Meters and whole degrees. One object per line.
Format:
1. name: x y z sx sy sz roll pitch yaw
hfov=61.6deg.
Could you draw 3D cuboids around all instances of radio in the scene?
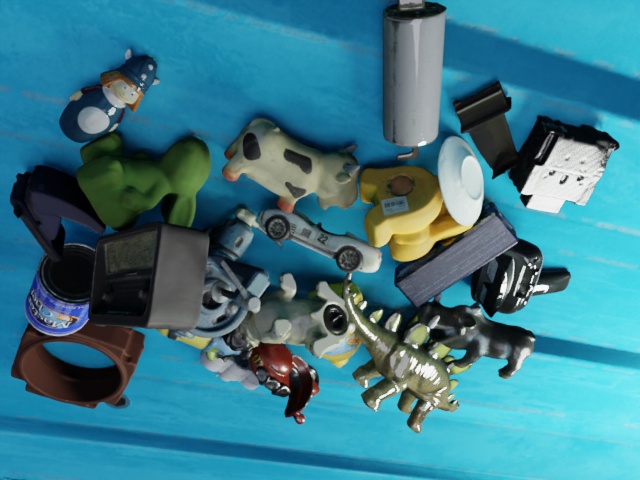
1. radio: -0.240 0.055 0.729 0.073 0.131 0.230 12 167 -38

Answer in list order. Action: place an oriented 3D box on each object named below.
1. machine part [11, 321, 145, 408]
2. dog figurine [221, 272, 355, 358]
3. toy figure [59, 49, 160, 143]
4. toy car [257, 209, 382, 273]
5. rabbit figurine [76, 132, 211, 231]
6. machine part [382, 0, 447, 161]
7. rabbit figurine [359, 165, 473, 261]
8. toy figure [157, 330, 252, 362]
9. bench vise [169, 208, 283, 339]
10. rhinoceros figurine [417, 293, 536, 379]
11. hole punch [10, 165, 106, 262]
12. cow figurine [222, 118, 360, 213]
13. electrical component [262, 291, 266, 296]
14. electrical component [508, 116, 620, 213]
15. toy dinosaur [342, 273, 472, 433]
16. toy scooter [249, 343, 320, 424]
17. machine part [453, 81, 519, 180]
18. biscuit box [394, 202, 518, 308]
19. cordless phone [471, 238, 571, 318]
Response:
1. machine part: -0.443 0.213 0.987 0.201 0.087 0.201 22 123 -20
2. dog figurine: -0.058 0.144 0.894 0.172 0.121 0.190 32 145 -20
3. toy figure: -0.276 -0.186 0.711 0.154 0.058 0.064 -31 161 17
4. toy car: -0.002 -0.002 0.818 0.202 0.073 0.056 24 95 8
5. rabbit figurine: -0.231 -0.078 0.759 0.170 0.121 0.158 -19 120 -6
6. machine part: 0.120 -0.211 0.696 0.079 0.079 0.242 -5 127 1
7. rabbit figurine: 0.143 -0.035 0.828 0.162 0.122 0.173 -17 141 -1
8. toy figure: -0.208 0.162 0.963 0.180 0.082 0.089 29 127 -26
9. bench vise: -0.131 0.053 0.779 0.223 0.241 0.128 -50 115 -18
10. rhinoceros figurine: 0.253 0.155 0.885 0.190 0.073 0.112 18 134 9
11. hole punch: -0.370 -0.049 0.767 0.092 0.142 0.115 -27 124 -3
12. cow figurine: -0.028 -0.105 0.769 0.195 0.085 0.127 29 126 -20
13. electrical component: -0.136 0.085 0.916 0.102 0.078 0.045 -5 89 -5
14. electrical component: 0.354 -0.106 0.800 0.115 0.058 0.134 9 126 -7
15. toy dinosaur: 0.154 0.220 0.992 0.198 0.105 0.470 -47 127 5
16. toy scooter: -0.065 0.269 1.016 0.075 0.135 0.183 -34 120 23
17. machine part: 0.247 -0.154 0.770 0.084 0.039 0.138 -27 123 10
18. biscuit box: 0.213 0.026 0.867 0.203 0.059 0.062 -38 101 23
19. cordless phone: 0.362 0.055 0.922 0.184 0.089 0.146 -6 128 -12
